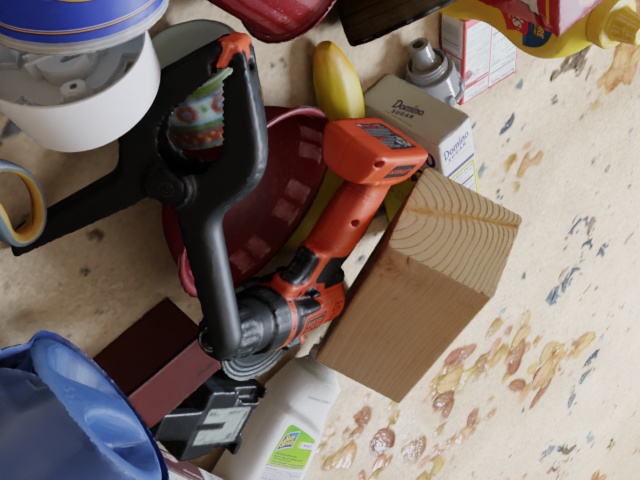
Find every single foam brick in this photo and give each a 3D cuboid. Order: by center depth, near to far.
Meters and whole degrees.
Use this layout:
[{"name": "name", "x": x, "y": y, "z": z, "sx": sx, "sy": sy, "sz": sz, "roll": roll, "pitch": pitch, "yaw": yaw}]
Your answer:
[{"name": "foam brick", "x": -0.126, "y": 0.096, "z": 0.831, "sx": 0.078, "sy": 0.051, "sz": 0.053, "roll": -40, "pitch": 144, "yaw": -18}]

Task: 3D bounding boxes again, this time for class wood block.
[{"name": "wood block", "x": 0.077, "y": 0.045, "z": 0.902, "sx": 0.090, "sy": 0.091, "sz": 0.206, "roll": -62, "pitch": 180, "yaw": -35}]

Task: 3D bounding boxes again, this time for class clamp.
[{"name": "clamp", "x": -0.083, "y": -0.028, "z": 0.664, "sx": 0.210, "sy": 0.164, "sz": 0.036, "roll": -55, "pitch": -174, "yaw": 26}]

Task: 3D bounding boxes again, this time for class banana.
[{"name": "banana", "x": 0.005, "y": -0.066, "z": 0.855, "sx": 0.069, "sy": 0.037, "sz": 0.198, "roll": -15, "pitch": 130, "yaw": -44}]

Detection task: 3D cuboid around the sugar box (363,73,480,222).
[{"name": "sugar box", "x": 0.091, "y": -0.052, "z": 0.918, "sx": 0.048, "sy": 0.093, "sz": 0.176, "roll": -43, "pitch": 143, "yaw": -17}]

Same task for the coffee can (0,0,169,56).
[{"name": "coffee can", "x": -0.135, "y": -0.180, "z": 0.539, "sx": 0.102, "sy": 0.103, "sz": 0.140, "roll": -31, "pitch": 139, "yaw": -29}]

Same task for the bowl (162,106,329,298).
[{"name": "bowl", "x": -0.062, "y": -0.038, "z": 0.769, "sx": 0.162, "sy": 0.055, "sz": 0.162, "roll": -44, "pitch": 157, "yaw": -25}]

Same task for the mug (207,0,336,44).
[{"name": "mug", "x": -0.039, "y": -0.191, "z": 0.661, "sx": 0.081, "sy": 0.093, "sz": 0.117, "roll": 21, "pitch": 86, "yaw": -49}]

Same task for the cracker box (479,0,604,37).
[{"name": "cracker box", "x": 0.075, "y": -0.235, "z": 0.636, "sx": 0.072, "sy": 0.214, "sz": 0.164, "roll": -41, "pitch": 143, "yaw": -19}]

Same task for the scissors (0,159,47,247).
[{"name": "scissors", "x": -0.215, "y": -0.039, "z": 0.585, "sx": 0.096, "sy": 0.016, "sz": 0.201, "roll": -52, "pitch": 152, "yaw": -13}]

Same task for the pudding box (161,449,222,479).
[{"name": "pudding box", "x": -0.133, "y": 0.237, "z": 0.922, "sx": 0.113, "sy": 0.039, "sz": 0.090, "roll": 35, "pitch": 93, "yaw": -29}]

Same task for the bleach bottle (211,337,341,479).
[{"name": "bleach bottle", "x": -0.046, "y": 0.207, "z": 1.009, "sx": 0.102, "sy": 0.068, "sz": 0.251, "roll": 22, "pitch": 100, "yaw": -54}]

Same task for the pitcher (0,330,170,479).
[{"name": "pitcher", "x": -0.223, "y": 0.189, "z": 0.705, "sx": 0.243, "sy": 0.149, "sz": 0.145, "roll": -40, "pitch": 174, "yaw": 2}]

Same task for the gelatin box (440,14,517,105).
[{"name": "gelatin box", "x": 0.138, "y": -0.171, "z": 0.925, "sx": 0.073, "sy": 0.030, "sz": 0.089, "roll": -34, "pitch": 141, "yaw": -27}]

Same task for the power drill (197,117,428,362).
[{"name": "power drill", "x": -0.005, "y": 0.001, "z": 0.791, "sx": 0.188, "sy": 0.057, "sz": 0.184, "roll": -59, "pitch": 163, "yaw": 21}]

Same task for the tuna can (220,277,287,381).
[{"name": "tuna can", "x": -0.059, "y": 0.075, "z": 0.904, "sx": 0.086, "sy": 0.034, "sz": 0.086, "roll": -29, "pitch": 138, "yaw": -30}]

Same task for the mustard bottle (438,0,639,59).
[{"name": "mustard bottle", "x": 0.161, "y": -0.189, "z": 0.793, "sx": 0.058, "sy": 0.192, "sz": 0.096, "roll": -21, "pitch": 133, "yaw": -38}]
